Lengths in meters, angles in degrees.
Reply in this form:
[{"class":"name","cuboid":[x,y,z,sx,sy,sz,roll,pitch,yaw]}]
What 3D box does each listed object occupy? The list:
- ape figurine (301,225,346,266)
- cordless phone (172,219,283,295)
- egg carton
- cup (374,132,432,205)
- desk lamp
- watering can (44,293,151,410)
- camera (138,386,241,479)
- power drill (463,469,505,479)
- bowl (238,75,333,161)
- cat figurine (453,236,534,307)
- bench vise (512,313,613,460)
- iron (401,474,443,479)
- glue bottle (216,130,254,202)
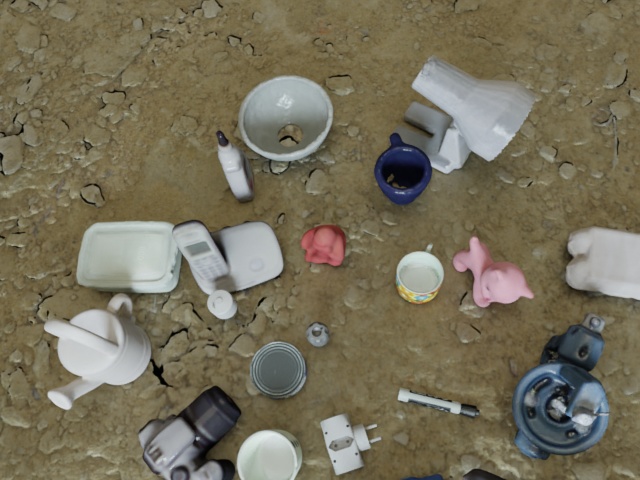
[{"class":"ape figurine","cuboid":[0.008,0.003,0.925,0.076,0.092,0.077,-40,71,-9]},{"class":"cordless phone","cuboid":[-0.142,0.011,0.887,0.147,0.185,0.094,-20,69,-2]},{"class":"egg carton","cuboid":[0.457,0.037,0.882,0.150,0.069,0.107,9,71,9]},{"class":"cup","cuboid":[0.134,-0.110,0.954,0.091,0.095,0.117,-12,69,1]},{"class":"desk lamp","cuboid":[0.218,-0.194,0.913,0.203,0.214,0.118,27,75,15]},{"class":"watering can","cuboid":[-0.333,0.161,0.845,0.101,0.194,0.173,-1,70,5]},{"class":"camera","cuboid":[-0.174,0.291,0.832,0.137,0.101,0.143,-43,72,-10]},{"class":"power drill","cuboid":[0.267,0.358,0.707,0.229,0.208,0.076,29,75,15]},{"class":"bowl","cuboid":[-0.056,-0.204,1.017,0.167,0.075,0.167,-2,70,5]},{"class":"cat figurine","cuboid":[0.263,0.049,0.870,0.067,0.118,0.127,-27,70,-5]},{"class":"bench vise","cuboid":[0.325,0.185,0.760,0.121,0.220,0.207,9,71,9]},{"class":"iron","cuboid":[0.063,0.403,0.746,0.258,0.141,0.118,-22,69,-3]},{"class":"glue bottle","cuboid":[-0.144,-0.130,0.946,0.037,0.173,0.078,-13,69,1]}]
